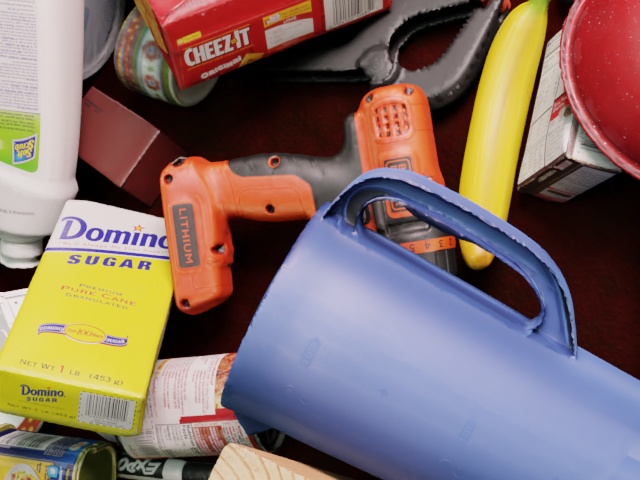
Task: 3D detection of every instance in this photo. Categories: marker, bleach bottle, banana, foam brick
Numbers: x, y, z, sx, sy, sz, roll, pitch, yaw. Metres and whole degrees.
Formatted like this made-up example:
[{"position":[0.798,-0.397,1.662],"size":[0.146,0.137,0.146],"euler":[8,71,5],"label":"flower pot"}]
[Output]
[{"position":[-0.121,0.158,0.741],"size":[0.121,0.020,0.020],"euler":[2,74,21],"label":"marker"},{"position":[-0.221,-0.104,0.763],"size":[0.103,0.068,0.251],"euler":[10,107,16],"label":"bleach bottle"},{"position":[0.117,-0.074,0.702],"size":[0.037,0.069,0.198],"euler":[12,82,8],"label":"banana"},{"position":[-0.150,-0.070,0.808],"size":[0.078,0.051,0.053],"euler":[34,86,26],"label":"foam brick"}]

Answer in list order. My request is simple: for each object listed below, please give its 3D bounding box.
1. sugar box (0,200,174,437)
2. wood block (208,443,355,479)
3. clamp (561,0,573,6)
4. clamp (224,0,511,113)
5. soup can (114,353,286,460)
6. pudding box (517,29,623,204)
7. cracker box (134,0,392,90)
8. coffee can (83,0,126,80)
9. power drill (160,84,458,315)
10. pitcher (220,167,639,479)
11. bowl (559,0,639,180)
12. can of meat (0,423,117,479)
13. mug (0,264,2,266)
[{"position":[-0.146,0.045,0.706],"size":[0.093,0.048,0.176],"euler":[12,40,-6],"label":"sugar box"},{"position":[0.008,0.179,0.583],"size":[0.091,0.206,0.090],"euler":[20,81,25],"label":"wood block"},{"position":[0.185,-0.244,0.748],"size":[0.120,0.039,0.171],"euler":[-33,62,2],"label":"clamp"},{"position":[0.045,-0.106,0.755],"size":[0.210,0.036,0.164],"euler":[-27,69,13],"label":"clamp"},{"position":[-0.080,0.111,0.714],"size":[0.102,0.068,0.068],"euler":[-7,71,19],"label":"soup can"},{"position":[0.165,-0.088,0.673],"size":[0.039,0.090,0.113],"euler":[17,77,-5],"label":"pudding box"},{"position":[-0.068,-0.225,0.766],"size":[0.164,0.072,0.214],"euler":[-23,57,-9],"label":"cracker box"},{"position":[-0.242,-0.194,0.853],"size":[0.140,0.102,0.103],"euler":[23,82,25],"label":"coffee can"},{"position":[-0.005,0.001,0.706],"size":[0.188,0.057,0.184],"euler":[-9,87,11],"label":"power drill"},{"position":[0.080,0.079,0.599],"size":[0.243,0.149,0.145],"euler":[26,65,5],"label":"pitcher"},{"position":[0.221,-0.107,0.602],"size":[0.162,0.055,0.162],"euler":[1,73,-5],"label":"bowl"},{"position":[-0.188,0.182,0.726],"size":[0.084,0.057,0.102],"euler":[4,95,19],"label":"can of meat"},{"position":[-0.299,-0.005,0.824],"size":[0.117,0.081,0.093],"euler":[-45,64,2],"label":"mug"}]
